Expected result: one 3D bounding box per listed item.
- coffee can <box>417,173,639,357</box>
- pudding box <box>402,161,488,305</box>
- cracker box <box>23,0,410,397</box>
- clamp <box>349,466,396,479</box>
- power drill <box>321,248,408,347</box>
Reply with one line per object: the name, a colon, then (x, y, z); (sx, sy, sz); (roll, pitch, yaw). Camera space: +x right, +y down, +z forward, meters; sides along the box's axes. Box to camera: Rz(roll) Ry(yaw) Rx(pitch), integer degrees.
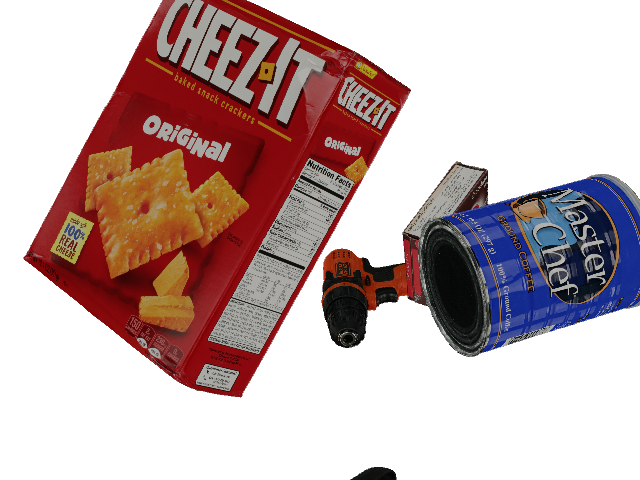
coffee can: (0.156, 0.017, 0.775); (0.140, 0.103, 0.103); (-15, 4, -17)
pudding box: (0.119, -0.005, 1.005); (0.039, 0.090, 0.113); (18, 50, 24)
cracker box: (-0.070, -0.038, 0.654); (0.164, 0.214, 0.072); (32, 6, 36)
clamp: (-0.037, 0.200, 0.644); (0.210, 0.036, 0.164); (-4, 27, 3)
power drill: (0.094, 0.062, 1.224); (0.187, 0.057, 0.184); (-2, 28, -1)
